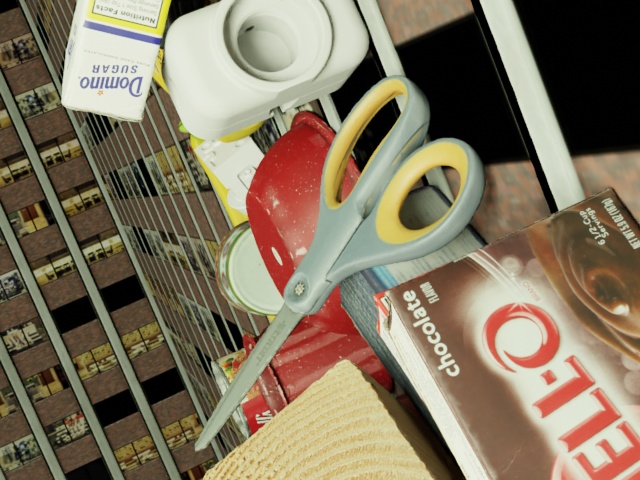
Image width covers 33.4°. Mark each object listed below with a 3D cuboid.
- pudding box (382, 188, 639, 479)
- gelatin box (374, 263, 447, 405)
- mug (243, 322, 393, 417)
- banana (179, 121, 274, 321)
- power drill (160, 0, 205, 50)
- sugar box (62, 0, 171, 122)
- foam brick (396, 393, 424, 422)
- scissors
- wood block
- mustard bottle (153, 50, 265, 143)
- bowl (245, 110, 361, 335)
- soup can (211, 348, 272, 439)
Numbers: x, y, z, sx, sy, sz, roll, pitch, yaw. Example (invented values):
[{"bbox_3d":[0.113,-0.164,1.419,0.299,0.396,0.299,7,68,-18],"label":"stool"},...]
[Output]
[{"bbox_3d":[0.085,0.050,0.352,0.113,0.090,0.039,60,166,26],"label":"pudding box"},{"bbox_3d":[0.073,0.045,0.424,0.089,0.073,0.030,56,164,37],"label":"gelatin box"},{"bbox_3d":[-0.005,0.089,0.782,0.117,0.081,0.093,44,155,57],"label":"mug"},{"bbox_3d":[-0.063,-0.021,0.872,0.198,0.037,0.069,64,-148,-21],"label":"banana"},{"bbox_3d":[-0.131,-0.212,0.719,0.188,0.057,0.184,9,108,62],"label":"power drill"},{"bbox_3d":[-0.086,-0.155,0.513,0.093,0.048,0.176,-111,33,-60],"label":"sugar box"},{"bbox_3d":[0.065,0.130,0.649,0.078,0.051,0.053,64,168,6],"label":"foam brick"},{"bbox_3d":[0.009,0.023,0.480,0.016,0.202,0.096,22,-177,-45],"label":"scissors"},{"bbox_3d":[0.047,0.154,0.520,0.206,0.090,0.091,45,-174,-47],"label":"wood block"},{"bbox_3d":[-0.079,-0.121,0.761,0.192,0.058,0.096,45,156,55],"label":"mustard bottle"},{"bbox_3d":[-0.005,0.001,0.691,0.162,0.055,0.162,59,165,26],"label":"bowl"},{"bbox_3d":[-0.028,0.107,0.855,0.068,0.102,0.068,59,165,26],"label":"soup can"}]
